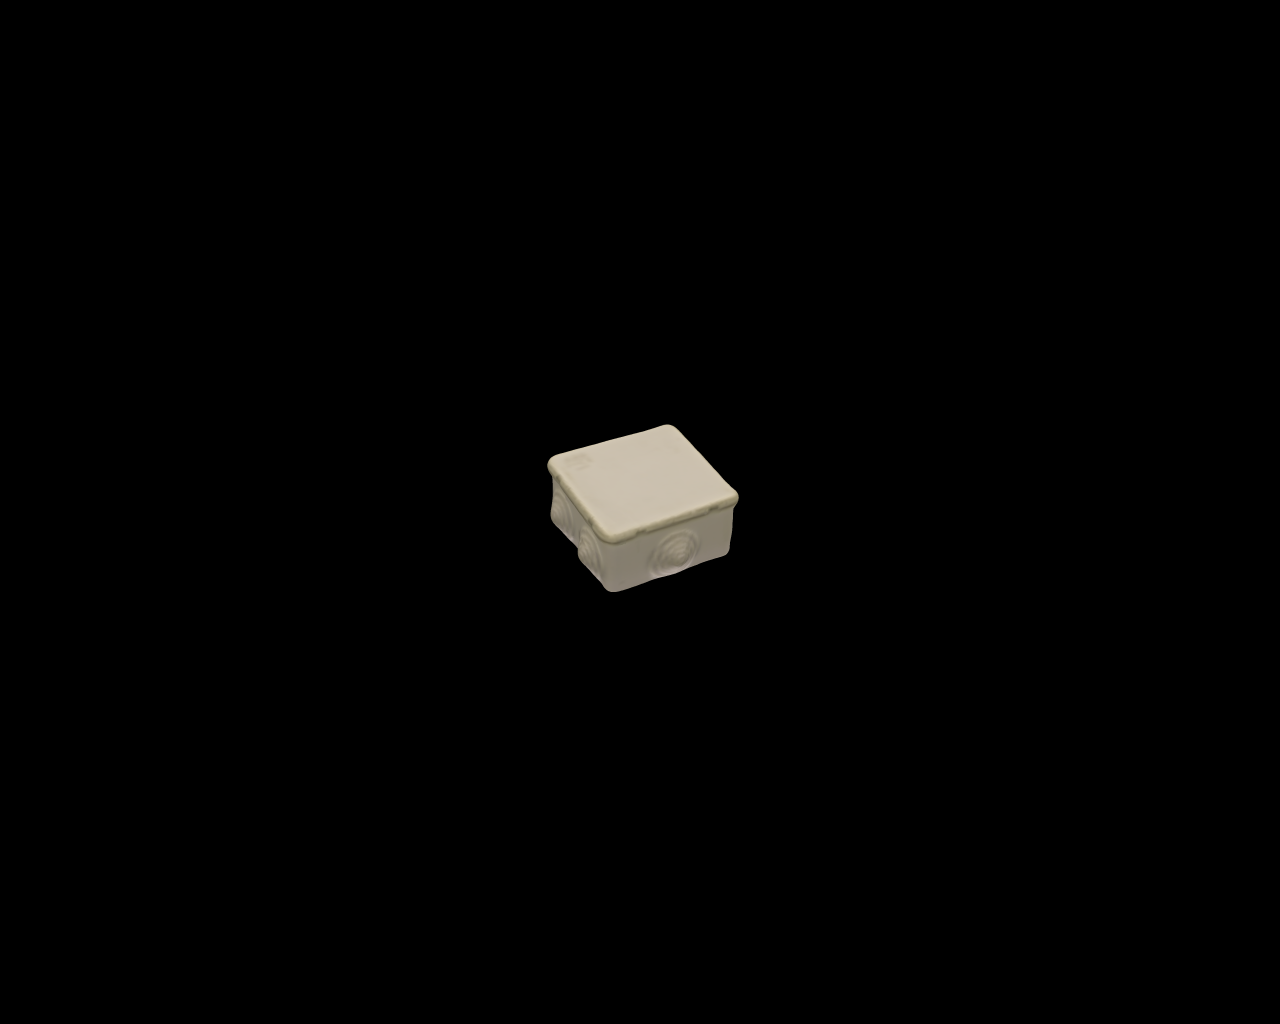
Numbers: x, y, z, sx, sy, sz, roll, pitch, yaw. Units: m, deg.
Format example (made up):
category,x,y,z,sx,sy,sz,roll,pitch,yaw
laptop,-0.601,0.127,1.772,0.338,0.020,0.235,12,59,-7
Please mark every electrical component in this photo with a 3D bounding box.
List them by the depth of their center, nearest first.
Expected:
category,x,y,z,sx,sy,sz,roll,pitch,yaw
electrical component,0.001,-0.003,0.650,0.100,0.048,0.100,-17,41,-21
